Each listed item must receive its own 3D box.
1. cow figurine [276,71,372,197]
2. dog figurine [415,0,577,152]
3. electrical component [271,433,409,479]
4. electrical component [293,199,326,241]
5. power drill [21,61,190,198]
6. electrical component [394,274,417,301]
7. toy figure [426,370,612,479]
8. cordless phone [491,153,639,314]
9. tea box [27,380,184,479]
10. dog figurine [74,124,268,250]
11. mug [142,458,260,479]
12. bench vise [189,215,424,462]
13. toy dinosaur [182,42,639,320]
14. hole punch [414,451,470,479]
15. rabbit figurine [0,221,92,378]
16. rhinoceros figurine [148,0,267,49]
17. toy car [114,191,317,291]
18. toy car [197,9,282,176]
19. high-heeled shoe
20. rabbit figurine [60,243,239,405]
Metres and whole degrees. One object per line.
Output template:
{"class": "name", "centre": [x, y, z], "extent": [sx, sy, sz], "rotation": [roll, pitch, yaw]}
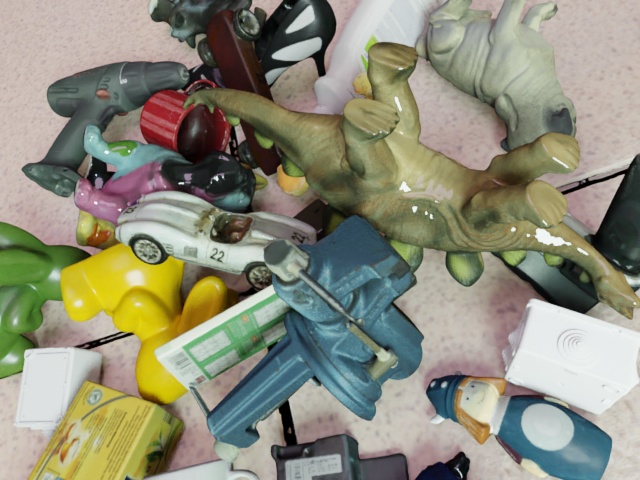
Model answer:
{"class": "cow figurine", "centre": [0.028, -0.108, 0.628], "extent": [0.167, 0.098, 0.068], "rotation": [-39, 64, 16]}
{"class": "dog figurine", "centre": [0.192, -0.174, 0.609], "extent": [0.172, 0.121, 0.190], "rotation": [-10, 76, 48]}
{"class": "electrical component", "centre": [0.018, 0.217, 0.485], "extent": [0.119, 0.047, 0.075], "rotation": [-10, 62, 14]}
{"class": "electrical component", "centre": [0.000, -0.003, 0.604], "extent": [0.102, 0.045, 0.078], "rotation": [-41, 32, -9]}
{"class": "power drill", "centre": [-0.305, -0.159, 0.740], "extent": [0.232, 0.086, 0.207], "rotation": [6, 71, 26]}
{"class": "electrical component", "centre": [0.070, 0.043, 0.570], "extent": [0.063, 0.021, 0.094], "rotation": [-35, 60, -3]}
{"class": "toy figure", "centre": [0.166, 0.155, 0.470], "extent": [0.155, 0.057, 0.064], "rotation": [20, 33, 25]}
{"class": "cordless phone", "centre": [0.226, -0.025, 0.463], "extent": [0.089, 0.184, 0.147], "rotation": [-36, 60, -13]}
{"class": "tea box", "centre": [-0.220, 0.234, 0.518], "extent": [0.098, 0.068, 0.169], "rotation": [11, 58, 23]}
{"class": "dog figurine", "centre": [-0.174, -0.046, 0.647], "extent": [0.219, 0.191, 0.108], "rotation": [9, 59, -17]}
{"class": "mug", "centre": [-0.101, 0.258, 0.487], "extent": [0.110, 0.080, 0.107], "rotation": [-12, 73, 3]}
{"class": "bench vise", "centre": [-0.014, 0.101, 0.462], "extent": [0.240, 0.223, 0.129], "rotation": [-42, 55, 4]}
{"class": "toy dinosaur", "centre": [0.051, -0.061, 0.484], "extent": [0.472, 0.198, 0.105], "rotation": [34, 59, 15]}
{"class": "hole punch", "centre": [0.098, 0.251, 0.424], "extent": [0.142, 0.092, 0.116], "rotation": [-48, 58, -6]}
{"class": "rabbit figurine", "centre": [-0.350, 0.050, 0.631], "extent": [0.170, 0.158, 0.121], "rotation": [-28, 49, -16]}
{"class": "rhinoceros figurine", "centre": [-0.171, -0.336, 0.805], "extent": [0.191, 0.073, 0.112], "rotation": [23, 84, 23]}
{"class": "toy car", "centre": [-0.103, -0.003, 0.539], "extent": [0.202, 0.056, 0.073], "rotation": [13, 38, 2]}
{"class": "toy car", "centre": [-0.083, -0.179, 0.658], "extent": [0.089, 0.053, 0.202], "rotation": [-19, 95, 40]}
{"class": "high-heeled shoe", "centre": [-0.097, -0.247, 0.692], "extent": [0.249, 0.145, 0.086], "rotation": [-3, 63, 13]}
{"class": "rabbit figurine", "centre": [-0.170, 0.086, 0.585], "extent": [0.162, 0.121, 0.173], "rotation": [-20, 74, -5]}
